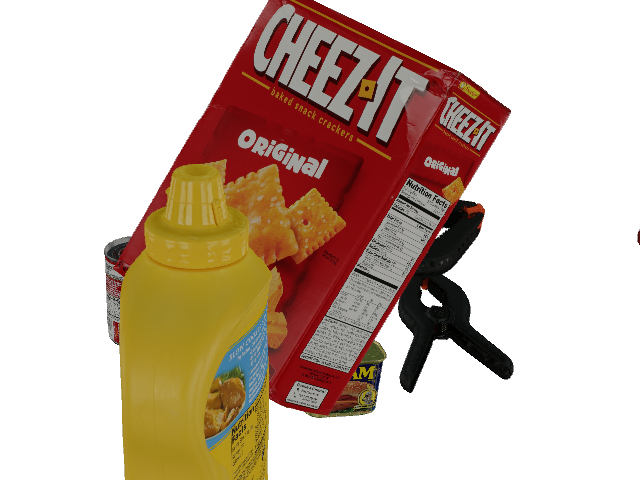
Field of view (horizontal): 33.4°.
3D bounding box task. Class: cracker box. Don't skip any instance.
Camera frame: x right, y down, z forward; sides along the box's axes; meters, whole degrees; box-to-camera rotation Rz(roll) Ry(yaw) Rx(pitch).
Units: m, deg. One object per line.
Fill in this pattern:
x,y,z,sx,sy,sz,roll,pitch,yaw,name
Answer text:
-0.013,-0.029,0.651,0.164,0.214,0.072,35,7,38,cracker box

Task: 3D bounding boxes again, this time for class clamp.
0.059,0.011,0.967,0.209,0.164,0.036,-10,-41,-15,clamp
0.140,0.094,1.157,0.120,0.171,0.039,3,-44,-6,clamp

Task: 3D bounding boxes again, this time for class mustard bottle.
-0.051,0.061,0.447,0.058,0.192,0.096,9,25,14,mustard bottle

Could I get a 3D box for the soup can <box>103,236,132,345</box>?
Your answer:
-0.192,0.055,1.127,0.068,0.102,0.068,2,23,-1,soup can

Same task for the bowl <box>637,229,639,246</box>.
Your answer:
0.421,0.026,1.146,0.162,0.055,0.162,-1,25,0,bowl

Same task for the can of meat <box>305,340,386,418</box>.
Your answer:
0.027,0.175,1.359,0.102,0.084,0.057,0,24,-18,can of meat
